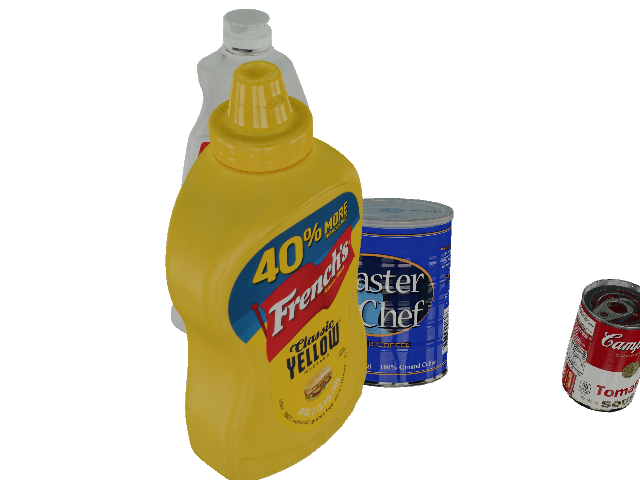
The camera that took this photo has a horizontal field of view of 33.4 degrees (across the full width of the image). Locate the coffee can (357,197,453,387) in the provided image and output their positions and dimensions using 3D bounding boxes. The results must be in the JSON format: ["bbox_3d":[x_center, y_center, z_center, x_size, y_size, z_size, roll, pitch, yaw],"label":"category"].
[{"bbox_3d":[0.059,0.041,0.905,0.103,0.140,0.103,0,12,0],"label":"coffee can"}]

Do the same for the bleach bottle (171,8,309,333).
[{"bbox_3d":[-0.057,-0.039,0.741,0.103,0.251,0.068,19,38,23],"label":"bleach bottle"}]

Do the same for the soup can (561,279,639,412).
[{"bbox_3d":[0.259,0.095,0.959,0.068,0.102,0.068,3,35,-2],"label":"soup can"}]

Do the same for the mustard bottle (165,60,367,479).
[{"bbox_3d":[-0.021,0.011,0.459,0.058,0.192,0.096,30,48,35],"label":"mustard bottle"}]
